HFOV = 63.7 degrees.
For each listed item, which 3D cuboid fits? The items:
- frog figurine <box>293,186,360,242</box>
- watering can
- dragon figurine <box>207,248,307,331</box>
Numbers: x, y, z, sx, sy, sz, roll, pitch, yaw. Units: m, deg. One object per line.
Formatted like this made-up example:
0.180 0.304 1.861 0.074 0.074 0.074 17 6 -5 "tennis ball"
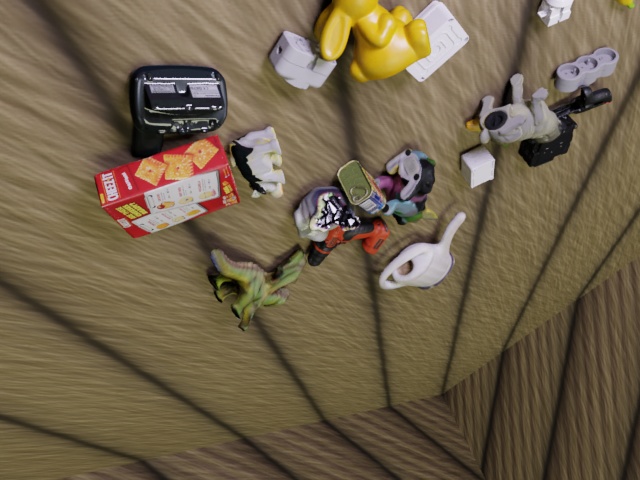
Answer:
0.004 -0.059 1.174 0.138 0.122 0.159 -23 -174 -19 "frog figurine"
0.329 0.050 1.529 0.343 0.106 0.223 -40 146 24 "watering can"
-0.143 0.087 1.296 0.245 0.124 0.401 -32 154 -22 "dragon figurine"
